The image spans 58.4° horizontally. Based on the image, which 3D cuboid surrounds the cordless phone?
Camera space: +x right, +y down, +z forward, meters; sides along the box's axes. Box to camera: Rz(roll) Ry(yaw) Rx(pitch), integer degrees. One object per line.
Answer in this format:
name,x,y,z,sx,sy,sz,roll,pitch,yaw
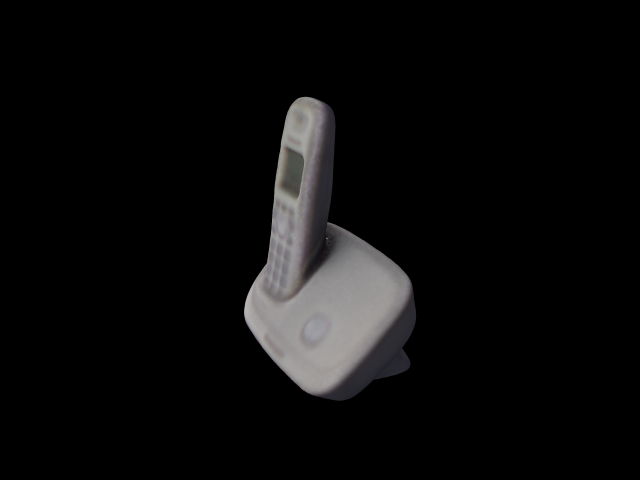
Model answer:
cordless phone,0.004,0.001,0.400,0.094,0.185,0.147,-14,27,-29
